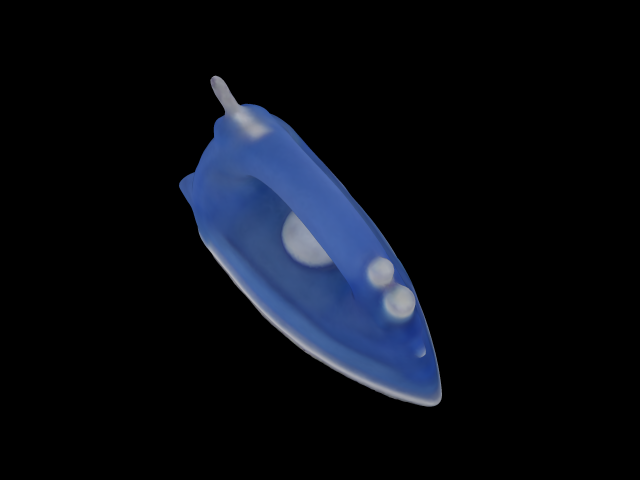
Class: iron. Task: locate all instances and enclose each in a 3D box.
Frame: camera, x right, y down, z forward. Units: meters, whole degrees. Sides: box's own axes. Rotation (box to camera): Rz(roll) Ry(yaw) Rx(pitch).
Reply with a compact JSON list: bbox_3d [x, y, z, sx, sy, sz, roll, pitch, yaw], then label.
[{"bbox_3d":[0.004,0.001,0.400,0.119,0.141,0.258,-38,70,-16],"label":"iron"}]
